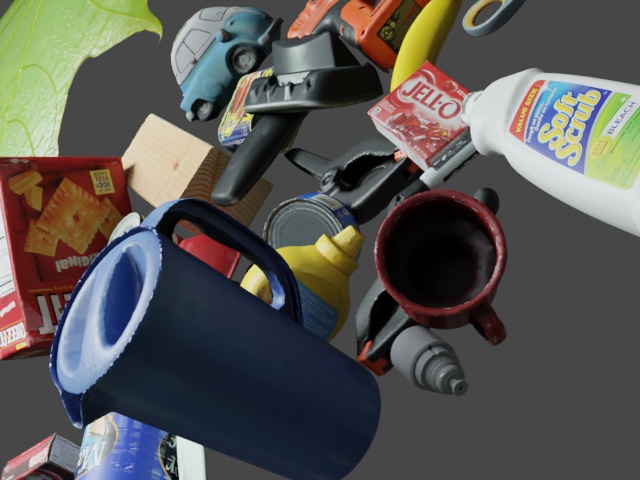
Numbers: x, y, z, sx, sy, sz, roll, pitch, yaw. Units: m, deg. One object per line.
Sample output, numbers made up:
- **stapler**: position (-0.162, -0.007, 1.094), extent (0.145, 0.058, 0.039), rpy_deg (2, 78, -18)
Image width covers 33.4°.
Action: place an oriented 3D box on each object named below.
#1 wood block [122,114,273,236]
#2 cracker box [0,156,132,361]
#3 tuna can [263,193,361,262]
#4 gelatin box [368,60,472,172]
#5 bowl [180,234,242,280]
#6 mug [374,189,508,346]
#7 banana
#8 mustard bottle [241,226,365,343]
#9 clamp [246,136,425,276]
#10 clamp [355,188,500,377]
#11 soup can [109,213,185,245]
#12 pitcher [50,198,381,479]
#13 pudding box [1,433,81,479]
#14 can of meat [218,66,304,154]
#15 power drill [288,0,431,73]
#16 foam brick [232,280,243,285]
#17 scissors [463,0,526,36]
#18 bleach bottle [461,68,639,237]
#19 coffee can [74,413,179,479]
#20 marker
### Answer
- **wood block**: position (-0.150, -0.069, 1.215), extent (0.091, 0.090, 0.206), rpy_deg (-58, 31, 0)
- **cracker box**: position (-0.282, 0.015, 1.179), extent (0.072, 0.163, 0.214), rpy_deg (-24, 75, 44)
- **tuna can**: position (-0.006, 0.001, 0.962), extent (0.086, 0.086, 0.033), rpy_deg (-37, -5, 31)
- **gelatin box**: position (0.096, -0.106, 0.922), extent (0.073, 0.030, 0.089), rpy_deg (-41, 51, -3)
- **bowl**: position (-0.134, 0.052, 1.069), extent (0.162, 0.055, 0.162), rpy_deg (-60, 10, 16)
- **mug**: position (0.097, 0.028, 0.782), extent (0.093, 0.081, 0.117), rpy_deg (-38, 71, -3)
- **banana**: position (0.100, -0.156, 0.998), extent (0.070, 0.037, 0.197), rpy_deg (-7, 56, 20)
- **mustard bottle**: position (-0.032, 0.063, 0.914), extent (0.192, 0.096, 0.058), rpy_deg (-47, 25, 7)
- **clamp**: position (0.017, -0.054, 1.021), extent (0.210, 0.036, 0.164), rpy_deg (-26, 40, 38)
- **clamp**: position (0.081, 0.027, 0.862), extent (0.120, 0.039, 0.171), rpy_deg (-19, 47, 52)
- **soup can**: position (-0.174, 0.022, 1.158), extent (0.069, 0.102, 0.068), rpy_deg (-36, 37, 33)
- **pitcher**: position (-0.067, 0.090, 0.816), extent (0.149, 0.242, 0.145), rpy_deg (-46, 34, 19)
- **pudding box**: position (-0.246, 0.243, 1.058), extent (0.090, 0.113, 0.039), rpy_deg (-32, 36, 36)
- **can of meat**: position (-0.062, -0.144, 1.190), extent (0.084, 0.057, 0.102), rpy_deg (-3, 60, 57)
- **power drill**: position (0.060, -0.259, 1.121), extent (0.184, 0.057, 0.188), rpy_deg (-54, 30, 2)
- **foam brick**: position (-0.057, 0.077, 0.997), extent (0.078, 0.051, 0.053), rpy_deg (15, 76, 57)
- **scissors**: position (0.194, -0.222, 0.939), extent (0.202, 0.016, 0.096), rpy_deg (20, 81, 58)
- **bleach bottle**: position (0.182, -0.068, 0.767), extent (0.102, 0.068, 0.251), rpy_deg (-56, 33, -3)
- **coffee can**: position (-0.174, 0.203, 1.003), extent (0.103, 0.102, 0.140), rpy_deg (-29, 42, 39)
- **marker**: position (0.111, -0.066, 0.883), extent (0.121, 0.020, 0.020), rpy_deg (-40, 32, -4)
